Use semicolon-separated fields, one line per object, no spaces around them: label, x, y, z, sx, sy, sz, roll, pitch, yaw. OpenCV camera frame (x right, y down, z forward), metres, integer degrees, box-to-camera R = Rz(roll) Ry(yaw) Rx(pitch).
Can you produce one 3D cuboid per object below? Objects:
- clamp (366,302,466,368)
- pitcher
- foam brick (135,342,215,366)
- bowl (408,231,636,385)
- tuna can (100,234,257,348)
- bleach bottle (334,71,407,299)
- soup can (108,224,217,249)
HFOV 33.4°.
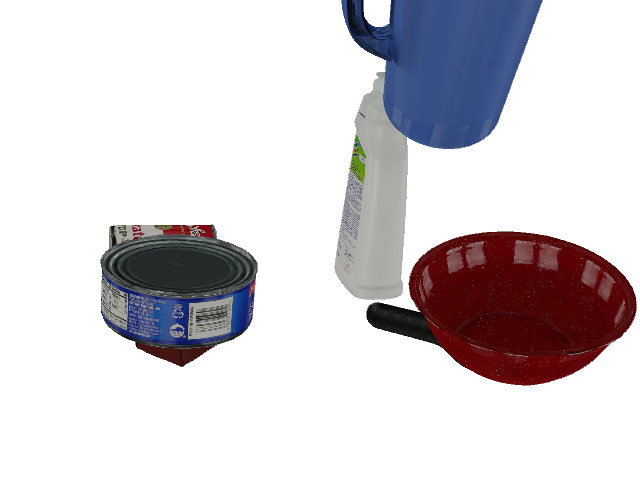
clamp;0.143;0.085;1.031;0.172;0.039;0.120;26;37;31
pitcher;0.106;-0.191;0.880;0.149;0.144;0.243;29;-34;17
foam brick;-0.099;0.050;0.813;0.053;0.051;0.078;16;32;36
bowl;0.143;0.056;0.778;0.162;0.055;0.162;1;31;-1
tuna can;-0.078;0.027;0.590;0.086;0.034;0.086;5;20;-2
bleach bottle;0.066;-0.065;1.226;0.068;0.251;0.103;-2;23;-19
soup can;-0.156;0.018;1.053;0.102;0.068;0.069;0;0;-14
